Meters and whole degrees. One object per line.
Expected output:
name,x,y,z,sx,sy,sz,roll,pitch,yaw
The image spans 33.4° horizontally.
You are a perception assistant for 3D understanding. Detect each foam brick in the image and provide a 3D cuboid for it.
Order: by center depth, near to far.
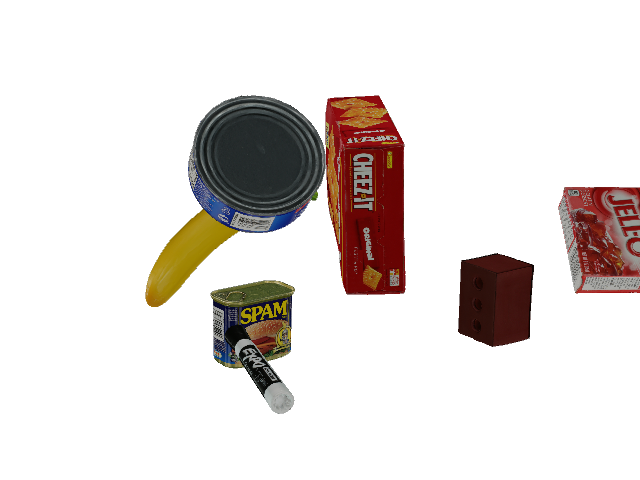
foam brick,0.171,0.058,1.046,0.051,0.078,0.053,-11,19,-34

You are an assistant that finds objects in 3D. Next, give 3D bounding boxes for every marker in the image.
marker,-0.050,0.097,0.828,0.020,0.020,0.121,0,21,-23

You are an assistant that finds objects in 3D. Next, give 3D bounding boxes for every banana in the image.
banana,-0.095,-0.006,1.014,0.198,0.069,0.037,-33,41,2

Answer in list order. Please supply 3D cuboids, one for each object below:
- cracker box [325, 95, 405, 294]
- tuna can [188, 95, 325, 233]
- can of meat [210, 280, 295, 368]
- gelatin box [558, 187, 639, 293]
cracker box,0.047,-0.056,1.175,0.072,0.164,0.213,-3,21,-2
tuna can,-0.042,-0.048,0.689,0.086,0.086,0.034,0,-23,-15
can of meat,-0.082,0.101,1.287,0.101,0.084,0.058,-10,19,-37
gelatin box,0.231,-0.002,0.837,0.073,0.089,0.030,0,-37,-2
